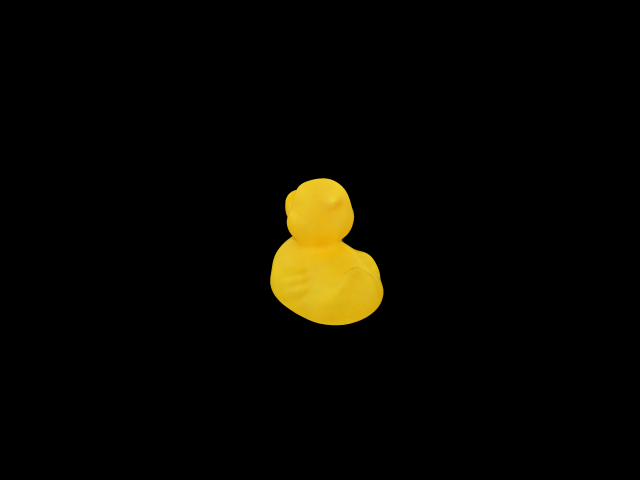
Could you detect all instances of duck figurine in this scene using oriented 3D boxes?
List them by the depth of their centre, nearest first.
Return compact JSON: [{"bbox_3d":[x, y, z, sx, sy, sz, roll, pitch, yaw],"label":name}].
[{"bbox_3d":[0.004,0.001,0.400,0.078,0.086,0.104,-14,32,-23],"label":"duck figurine"}]
